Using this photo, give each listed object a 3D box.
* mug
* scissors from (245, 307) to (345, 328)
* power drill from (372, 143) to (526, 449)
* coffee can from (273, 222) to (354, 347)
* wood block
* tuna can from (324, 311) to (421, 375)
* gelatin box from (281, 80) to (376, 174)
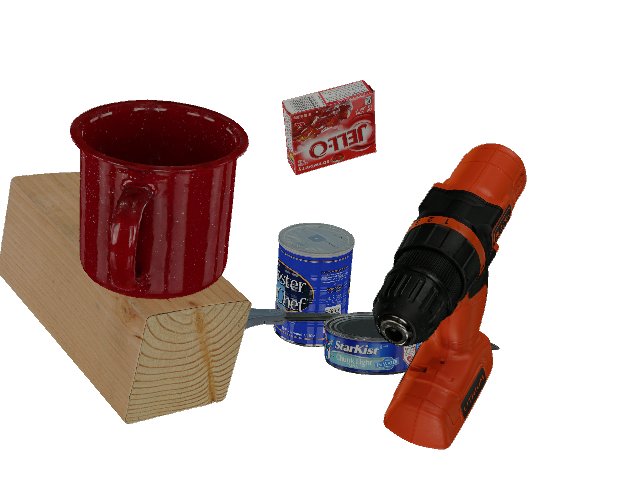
[{"bbox_3d":[-0.089,-0.016,0.567,0.093,0.081,0.117,8,28,0],"label":"mug"},{"bbox_3d":[-0.058,0.085,1.107,0.202,0.016,0.096,6,19,9],"label":"scissors"},{"bbox_3d":[0.082,0.052,0.709,0.057,0.188,0.184,21,45,20],"label":"power drill"},{"bbox_3d":[-0.010,0.059,1.454,0.103,0.140,0.103,3,24,-2],"label":"coffee can"},{"bbox_3d":[-0.154,0.034,0.806,0.090,0.091,0.206,-7,34,-42],"label":"wood block"},{"bbox_3d":[0.046,0.089,0.928,0.086,0.034,0.086,1,11,0],"label":"tuna can"},{"bbox_3d":[0.010,-0.110,1.046,0.089,0.073,0.030,-16,43,-13],"label":"gelatin box"}]
